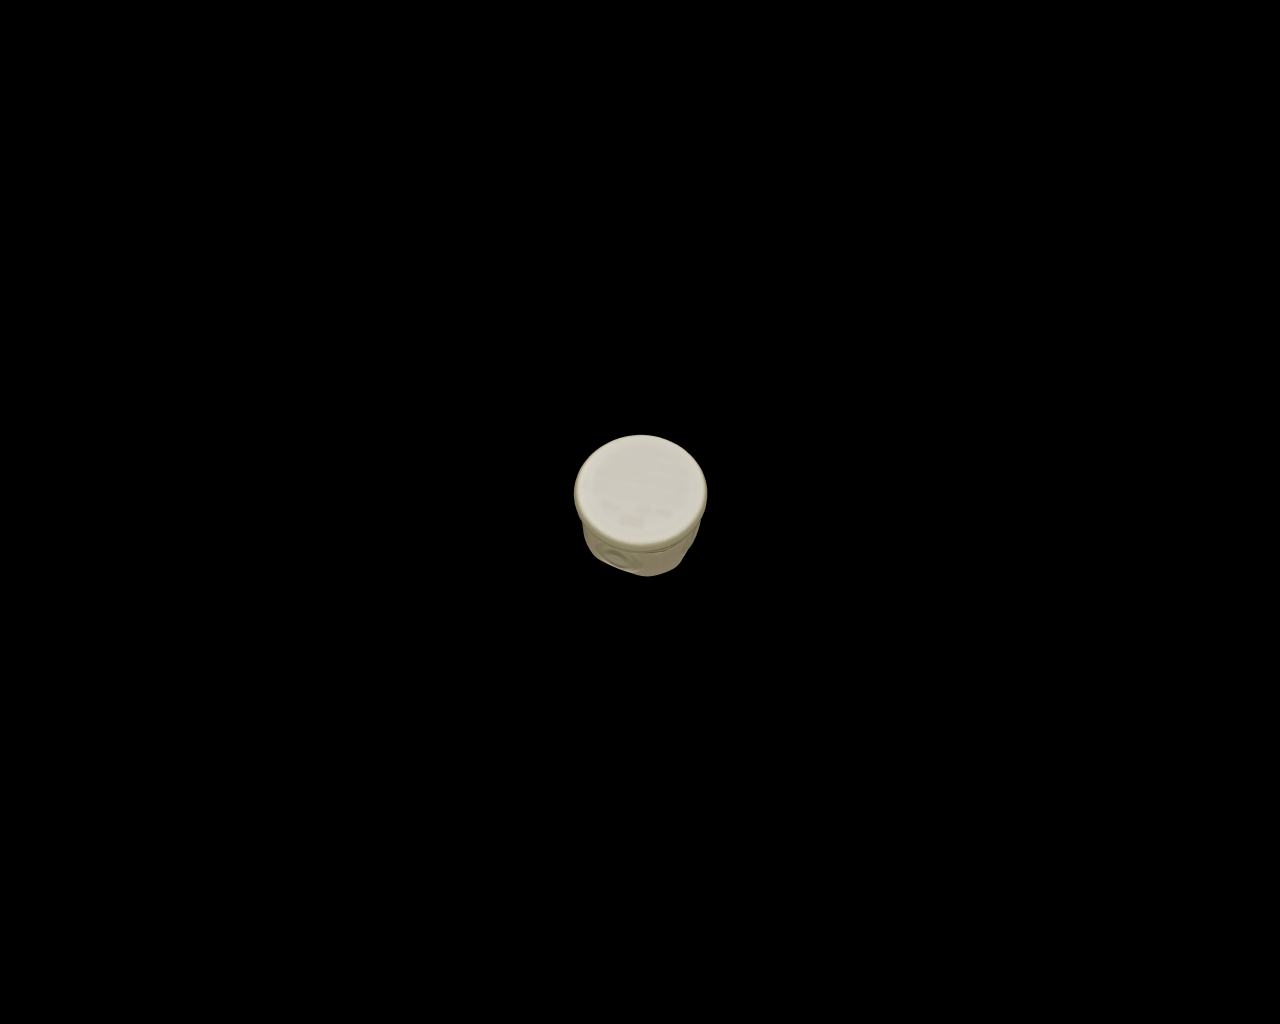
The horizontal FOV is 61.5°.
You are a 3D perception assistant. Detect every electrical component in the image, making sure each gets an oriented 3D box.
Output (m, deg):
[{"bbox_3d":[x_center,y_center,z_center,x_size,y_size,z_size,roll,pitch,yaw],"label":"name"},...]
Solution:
[{"bbox_3d":[0.001,-0.003,0.650,0.080,0.080,0.051,0,-30,0],"label":"electrical component"}]
